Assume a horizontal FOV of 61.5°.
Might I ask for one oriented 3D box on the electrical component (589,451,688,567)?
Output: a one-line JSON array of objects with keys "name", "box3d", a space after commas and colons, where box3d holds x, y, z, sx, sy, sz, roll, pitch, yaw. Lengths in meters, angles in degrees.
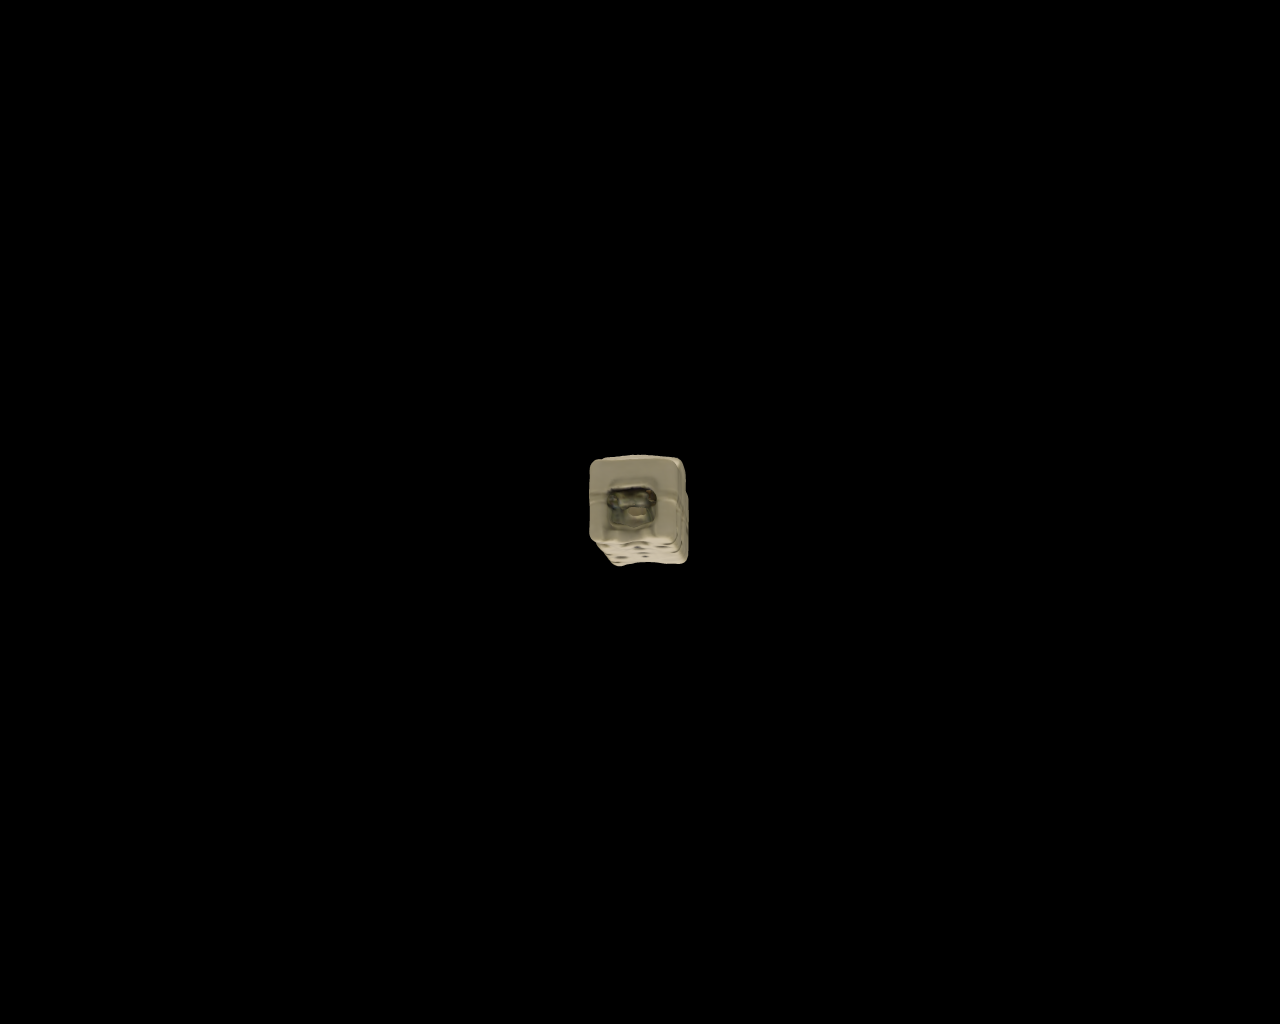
[{"name": "electrical component", "box3d": [0.001, -0.003, 0.650, 0.050, 0.056, 0.089, -2, -14, 7]}]
